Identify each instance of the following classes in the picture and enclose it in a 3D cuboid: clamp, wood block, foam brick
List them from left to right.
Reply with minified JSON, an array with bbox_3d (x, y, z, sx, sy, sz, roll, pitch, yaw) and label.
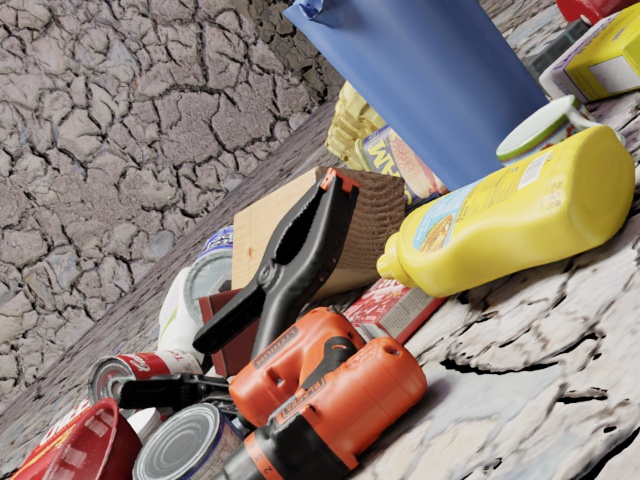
[{"bbox_3d":[-0.130,0.138,0.968,0.172,0.120,0.039,157,123,-75],"label":"clamp"},{"bbox_3d":[-0.077,0.085,0.999,0.051,0.078,0.053,-14,1,-17],"label":"foam brick"},{"bbox_3d":[-0.037,0.037,0.877,0.210,0.036,0.165,-63,27,-1],"label":"clamp"},{"bbox_3d":[-0.007,0.001,1.011,0.206,0.090,0.091,157,116,-63],"label":"wood block"}]

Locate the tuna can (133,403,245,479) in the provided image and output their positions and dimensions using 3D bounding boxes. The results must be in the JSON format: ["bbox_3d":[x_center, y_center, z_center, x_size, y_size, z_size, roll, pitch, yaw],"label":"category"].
[{"bbox_3d":[-0.100,0.166,0.810,0.086,0.033,0.086,-31,26,16],"label":"tuna can"}]

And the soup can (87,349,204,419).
[{"bbox_3d":[-0.171,0.145,1.061,0.069,0.068,0.102,-36,-20,28],"label":"soup can"}]

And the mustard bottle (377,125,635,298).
[{"bbox_3d":[0.108,-0.007,0.702,0.192,0.058,0.096,-24,23,45],"label":"mustard bottle"}]

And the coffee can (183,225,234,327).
[{"bbox_3d":[-0.101,0.045,1.261,0.103,0.103,0.140,-40,8,9],"label":"coffee can"}]

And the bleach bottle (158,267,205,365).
[{"bbox_3d":[-0.166,0.116,1.309,0.251,0.068,0.103,-99,31,-73],"label":"bleach bottle"}]

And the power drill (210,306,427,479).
[{"bbox_3d":[-0.020,0.119,0.704,0.184,0.057,0.188,-38,11,1],"label":"power drill"}]

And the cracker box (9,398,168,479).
[{"bbox_3d":[-0.251,0.226,1.121,0.164,0.072,0.213,-39,8,14],"label":"cracker box"}]

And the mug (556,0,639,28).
[{"bbox_3d":[0.295,-0.245,1.080,0.081,0.093,0.117,-46,-22,-1],"label":"mug"}]

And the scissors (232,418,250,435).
[{"bbox_3d":[-0.061,0.153,0.846,0.202,0.016,0.096,-37,11,27],"label":"scissors"}]

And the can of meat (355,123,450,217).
[{"bbox_3d":[0.095,-0.072,1.006,0.084,0.102,0.057,-33,-16,29],"label":"can of meat"}]

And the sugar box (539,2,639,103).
[{"bbox_3d":[0.263,-0.166,0.921,0.093,0.048,0.176,-42,10,-8],"label":"sugar box"}]

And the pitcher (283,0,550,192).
[{"bbox_3d":[0.099,-0.149,0.892,0.149,0.243,0.145,-42,8,-4],"label":"pitcher"}]

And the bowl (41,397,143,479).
[{"bbox_3d":[-0.186,0.212,0.871,0.162,0.055,0.162,-47,23,27],"label":"bowl"}]

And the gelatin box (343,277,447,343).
[{"bbox_3d":[0.057,0.047,0.806,0.073,0.030,0.089,-43,9,-16],"label":"gelatin box"}]
